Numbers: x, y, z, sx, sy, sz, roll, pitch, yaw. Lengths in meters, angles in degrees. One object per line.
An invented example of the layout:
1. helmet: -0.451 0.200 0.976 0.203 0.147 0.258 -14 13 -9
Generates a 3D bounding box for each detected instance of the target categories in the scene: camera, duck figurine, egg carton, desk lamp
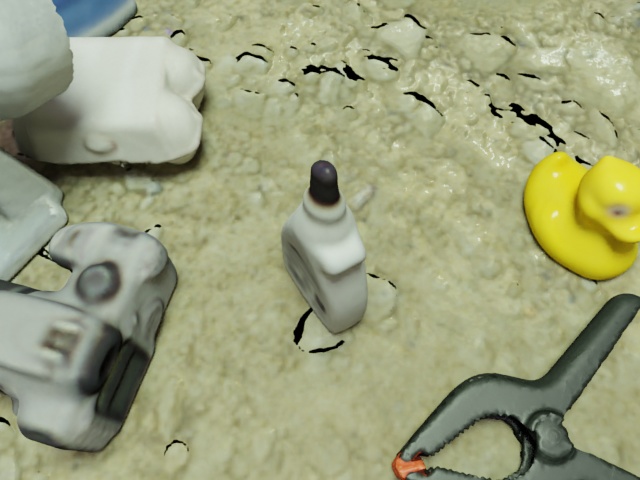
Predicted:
1. camera: -0.185 0.050 0.376 0.136 0.101 0.143 14 67 6
2. duck figurine: 0.203 -0.030 0.421 0.077 0.086 0.104 -25 68 -11
3. egg carton: -0.168 -0.109 0.465 0.150 0.069 0.107 -2 66 -1
4. desk lamp: -0.247 -0.067 0.367 0.117 0.213 0.203 31 69 13

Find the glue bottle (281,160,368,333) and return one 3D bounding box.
1. glue bottle: 0.003 0.001 0.359 0.037 0.173 0.078 -29 69 -12

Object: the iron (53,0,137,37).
1. iron: -0.297 -0.212 0.471 0.258 0.141 0.118 -20 67 -9
